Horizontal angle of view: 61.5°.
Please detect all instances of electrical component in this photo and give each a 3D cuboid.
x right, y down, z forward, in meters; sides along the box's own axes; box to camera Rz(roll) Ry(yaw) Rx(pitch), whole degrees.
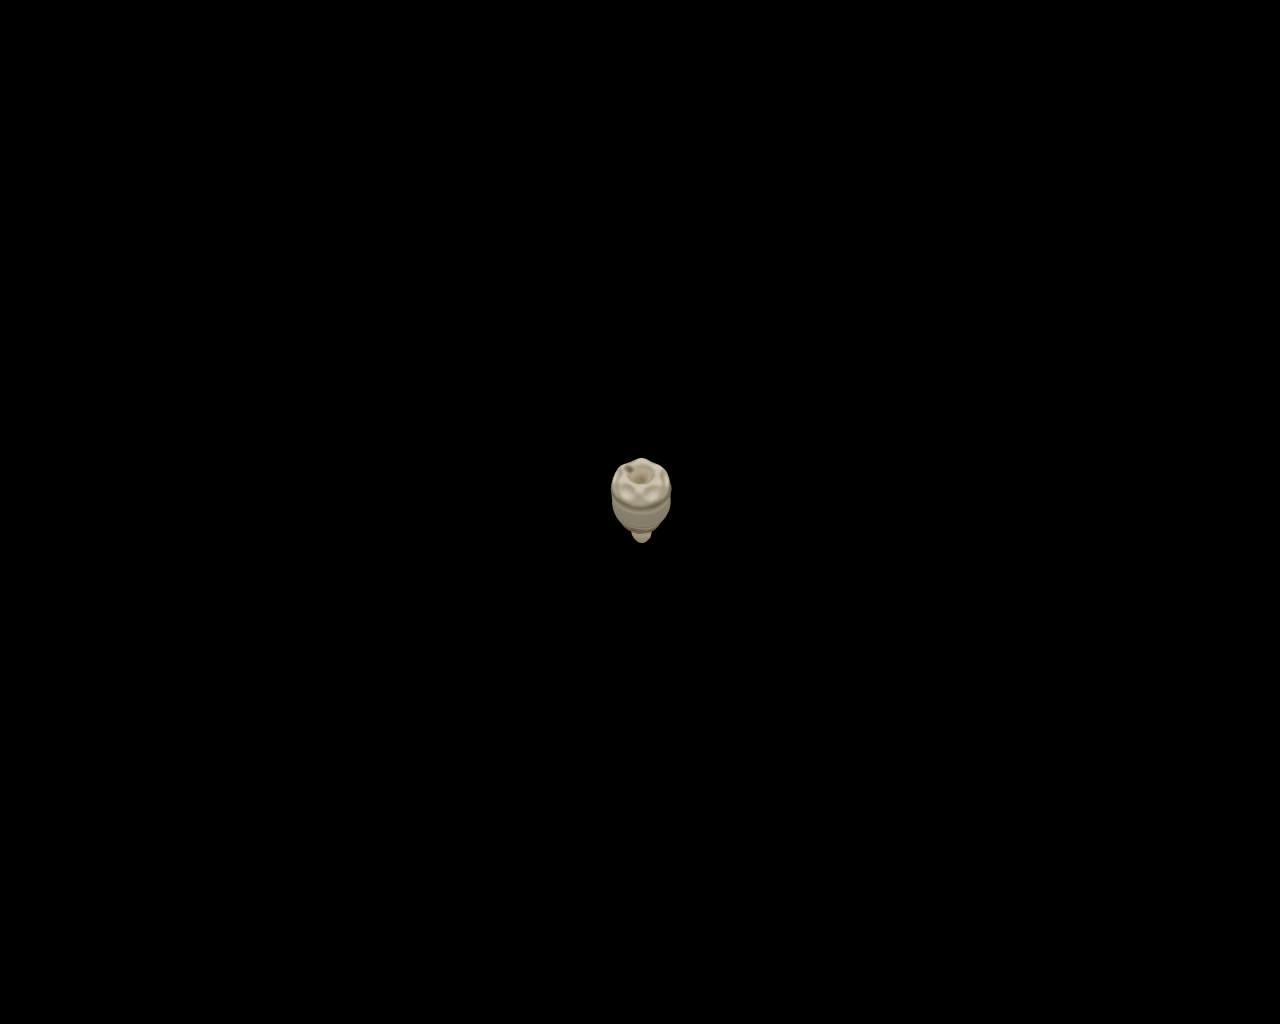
[{"bbox_3d":[0.001,-0.003,0.650,0.035,0.035,0.061,0,-41,0],"label":"electrical component"}]
